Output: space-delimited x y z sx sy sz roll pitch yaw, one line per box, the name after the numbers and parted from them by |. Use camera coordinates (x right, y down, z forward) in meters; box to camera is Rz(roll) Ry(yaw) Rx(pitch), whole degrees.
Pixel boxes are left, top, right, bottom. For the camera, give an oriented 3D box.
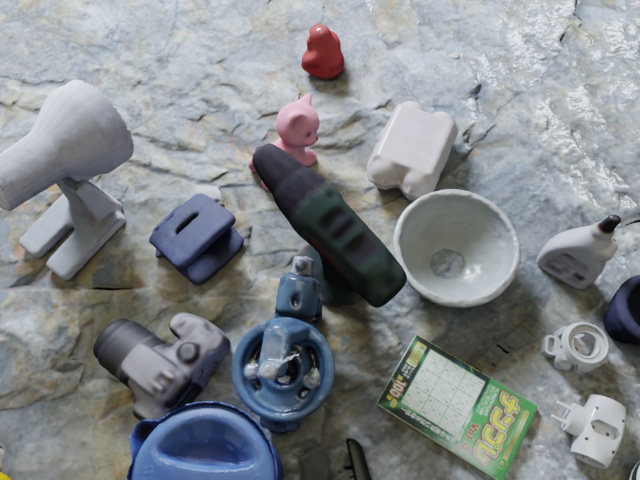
-0.208 0.144 0.722 0.136 0.101 0.143 32 72 13 | camera

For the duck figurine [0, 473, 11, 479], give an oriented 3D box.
-0.407 0.322 0.662 0.077 0.086 0.104 16 69 7 | duck figurine

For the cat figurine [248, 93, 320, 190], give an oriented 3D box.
-0.048 -0.148 0.828 0.128 0.118 0.067 -39 72 -13 | cat figurine

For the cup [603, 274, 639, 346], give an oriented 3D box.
0.415 0.109 0.729 0.092 0.095 0.117 -34 71 -12 | cup

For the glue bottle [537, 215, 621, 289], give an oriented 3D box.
0.339 0.009 0.728 0.078 0.173 0.037 34 73 14 | glue bottle

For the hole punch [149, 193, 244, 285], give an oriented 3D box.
-0.175 -0.008 0.788 0.101 0.091 0.109 40 74 16 | hole punch

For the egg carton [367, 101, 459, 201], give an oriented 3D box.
0.136 -0.133 0.845 0.107 0.069 0.150 21 70 9 | egg carton

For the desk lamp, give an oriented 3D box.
-0.333 -0.077 0.752 0.117 0.213 0.203 33 72 14 | desk lamp

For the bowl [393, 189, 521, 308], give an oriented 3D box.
0.179 0.020 0.779 0.167 0.075 0.167 0 68 1 | bowl

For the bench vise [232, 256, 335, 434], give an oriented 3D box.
-0.049 0.111 0.668 0.121 0.220 0.207 -9 68 -2 | bench vise

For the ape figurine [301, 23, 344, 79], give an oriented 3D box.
0.003 -0.304 0.904 0.078 0.092 0.076 -34 71 -12 | ape figurine

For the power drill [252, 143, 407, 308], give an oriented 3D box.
0.007 0.003 0.717 0.229 0.208 0.076 43 75 16 | power drill
